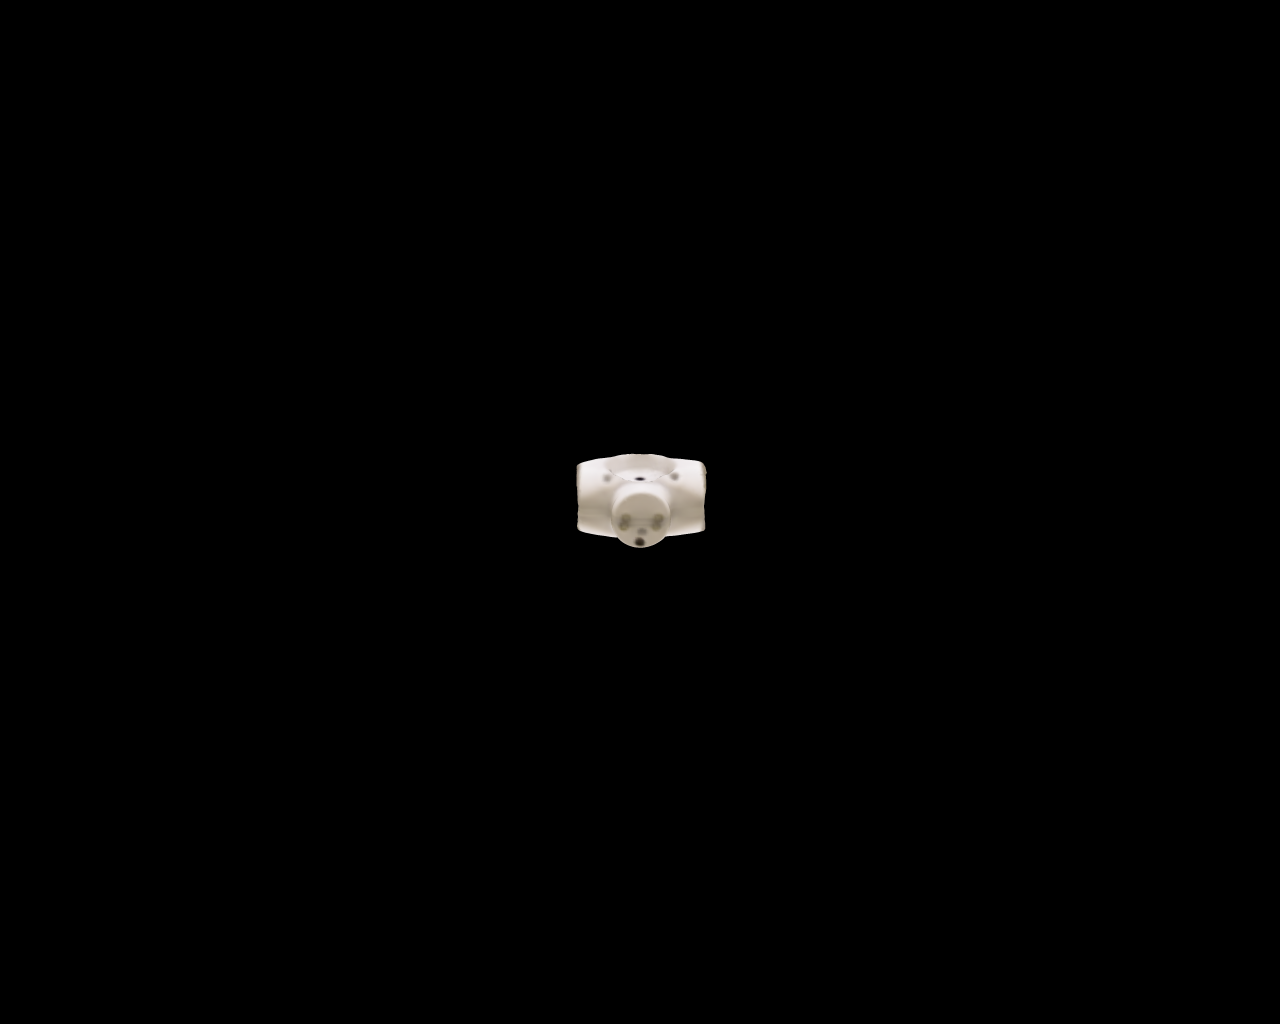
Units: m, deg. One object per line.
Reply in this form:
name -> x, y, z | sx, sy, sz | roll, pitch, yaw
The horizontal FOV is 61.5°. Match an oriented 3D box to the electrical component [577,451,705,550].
electrical component -> 0.001, -0.003, 0.650 | 0.077, 0.044, 0.079 | 0, 24, 0
